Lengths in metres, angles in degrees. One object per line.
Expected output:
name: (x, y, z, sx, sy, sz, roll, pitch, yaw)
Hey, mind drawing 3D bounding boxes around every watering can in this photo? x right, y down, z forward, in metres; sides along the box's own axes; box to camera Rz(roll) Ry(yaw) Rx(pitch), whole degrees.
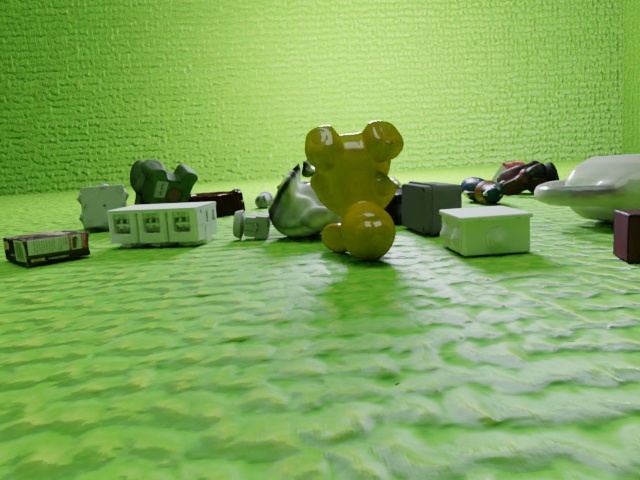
watering can: (0.495, -0.082, 0.792, 0.349, 0.103, 0.225, -9, 12, -31)

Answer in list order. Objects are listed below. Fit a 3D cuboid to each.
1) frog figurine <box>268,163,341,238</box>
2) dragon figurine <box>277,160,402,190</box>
frog figurine: (0.003, -0.042, 0.833, 0.159, 0.123, 0.137, 32, -1, -1)
dragon figurine: (0.090, -0.106, 1.118, 0.243, 0.121, 0.414, 8, 14, 18)
